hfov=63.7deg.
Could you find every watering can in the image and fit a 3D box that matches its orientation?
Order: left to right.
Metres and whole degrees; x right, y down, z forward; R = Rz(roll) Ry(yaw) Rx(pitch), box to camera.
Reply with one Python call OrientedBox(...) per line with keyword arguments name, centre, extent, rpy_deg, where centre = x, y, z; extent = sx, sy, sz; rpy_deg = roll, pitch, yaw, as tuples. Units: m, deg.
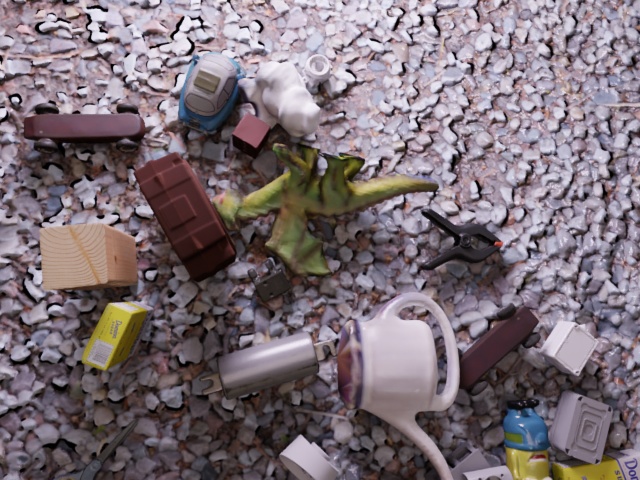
OrientedBox(name="watering can", centre=(0.141, 0.265, 0.909), extent=(0.224, 0.102, 0.352), rpy_deg=(2, 73, -6))

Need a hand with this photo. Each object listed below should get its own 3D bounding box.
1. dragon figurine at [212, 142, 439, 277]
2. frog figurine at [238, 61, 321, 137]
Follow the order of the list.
OrientedBox(name="dragon figurine", centre=(0.003, -0.048, 0.963), extent=(0.410, 0.123, 0.241), rpy_deg=(14, 98, -4))
OrientedBox(name="frog figurine", centre=(-0.052, -0.254, 0.934), extent=(0.124, 0.160, 0.135), rpy_deg=(-35, 126, -38))
